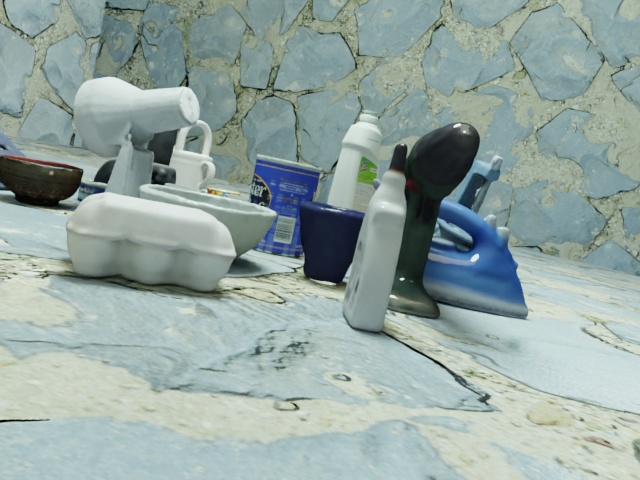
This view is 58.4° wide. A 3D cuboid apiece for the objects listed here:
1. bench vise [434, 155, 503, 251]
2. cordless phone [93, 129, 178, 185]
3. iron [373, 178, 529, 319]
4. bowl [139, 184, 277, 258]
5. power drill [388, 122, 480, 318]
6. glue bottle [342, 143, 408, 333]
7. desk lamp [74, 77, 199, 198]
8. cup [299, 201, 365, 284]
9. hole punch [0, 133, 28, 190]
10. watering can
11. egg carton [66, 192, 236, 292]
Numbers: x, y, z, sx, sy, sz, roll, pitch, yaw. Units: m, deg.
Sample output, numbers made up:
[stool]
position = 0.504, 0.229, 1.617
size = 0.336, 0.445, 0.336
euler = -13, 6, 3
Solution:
[bench vise]
position = 0.229, -0.040, 0.972
size = 0.122, 0.220, 0.206
euler = 7, 8, -42
[cordless phone]
position = -0.346, -0.162, 1.109
size = 0.093, 0.185, 0.148
euler = 18, 8, 40
[iron]
position = 0.169, 0.008, 0.787
size = 0.257, 0.141, 0.119
euler = 14, 6, 13
[bowl]
position = -0.141, -0.016, 0.699
size = 0.167, 0.075, 0.167
euler = 12, 6, -1
[power drill]
position = 0.120, -0.024, 0.662
size = 0.075, 0.208, 0.229
euler = 12, 6, -3
[glue bottle]
position = 0.058, -0.005, 0.538
size = 0.037, 0.173, 0.078
euler = 12, 6, -5
[desk lamp]
position = -0.271, -0.134, 0.871
size = 0.202, 0.213, 0.118
euler = 14, 7, 17
[cup]
position = 0.007, 0.003, 0.730
size = 0.092, 0.095, 0.117
euler = 10, 7, -24
[hole punch]
position = -0.524, -0.132, 0.920
size = 0.101, 0.091, 0.109
euler = 14, 6, 14
[watering can]
position = -0.305, -0.181, 1.318
size = 0.172, 0.194, 0.101
euler = 14, 6, 14
[egg carton]
position = -0.158, 0.001, 0.539
size = 0.151, 0.069, 0.107
euler = 10, 7, -22
